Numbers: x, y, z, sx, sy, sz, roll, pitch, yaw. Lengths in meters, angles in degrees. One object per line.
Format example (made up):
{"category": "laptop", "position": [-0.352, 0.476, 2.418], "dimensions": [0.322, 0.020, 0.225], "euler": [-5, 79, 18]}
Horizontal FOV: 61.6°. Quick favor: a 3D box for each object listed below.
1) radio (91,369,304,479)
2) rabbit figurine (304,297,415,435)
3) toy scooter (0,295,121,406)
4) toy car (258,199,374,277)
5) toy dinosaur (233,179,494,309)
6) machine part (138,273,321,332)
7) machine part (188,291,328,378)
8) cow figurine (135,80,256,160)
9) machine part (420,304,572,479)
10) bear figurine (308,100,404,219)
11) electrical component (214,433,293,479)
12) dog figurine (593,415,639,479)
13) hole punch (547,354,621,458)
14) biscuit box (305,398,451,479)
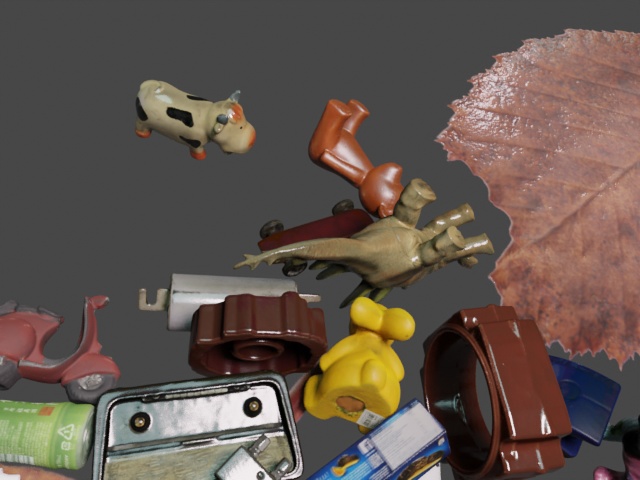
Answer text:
{"category": "radio", "position": [-0.143, 0.233, 0.633], "dimensions": [0.230, 0.073, 0.131], "euler": [-2, 62, -18]}
{"category": "rabbit figurine", "position": [0.058, 0.145, 0.717], "dimensions": [0.122, 0.162, 0.173], "euler": [16, 39, 7]}
{"category": "toy scooter", "position": [-0.325, 0.118, 0.647], "dimensions": [0.184, 0.075, 0.135], "euler": [15, 58, -12]}
{"category": "toy car", "position": [-0.002, -0.002, 0.827], "dimensions": [0.202, 0.053, 0.089], "euler": [-20, 63, -30]}
{"category": "toy dinosaur", "position": [0.096, 0.019, 0.731], "dimensions": [0.471, 0.198, 0.105], "euler": [12, 46, -50]}
{"category": "machine part", "position": [-0.118, 0.088, 0.725], "dimensions": [0.243, 0.079, 0.079], "euler": [3, 60, -15]}
{"category": "machine part", "position": [-0.078, 0.123, 0.664], "dimensions": [0.179, 0.179, 0.056], "euler": [4, 56, -15]}
{"category": "cow figurine", "position": [-0.192, -0.190, 0.837], "dimensions": [0.195, 0.127, 0.085], "euler": [22, 60, 0]}
{"category": "machine part", "position": [0.207, 0.199, 0.682], "dimensions": [0.087, 0.201, 0.201], "euler": [0, 61, -14]}
{"category": "bear figurine", "position": [0.078, -0.125, 0.880], "dimensions": [0.196, 0.132, 0.120], "euler": [39, 27, 16]}
{"category": "electrical component", "position": [-0.078, 0.260, 0.581], "dimensions": [0.063, 0.021, 0.094], "euler": [44, 58, 11]}
{"category": "dog figurine", "position": [0.474, 0.285, 0.703], "dimensions": [0.192, 0.219, 0.108], "euler": [23, 60, -2]}
{"category": "hole punch", "position": [0.355, 0.234, 0.777], "dimensions": [0.116, 0.092, 0.142], "euler": [36, 60, 10]}
{"category": "biscuit box", "position": [0.058, 0.279, 0.636], "dimensions": [0.203, 0.062, 0.059], "euler": [-33, 44, -12]}
